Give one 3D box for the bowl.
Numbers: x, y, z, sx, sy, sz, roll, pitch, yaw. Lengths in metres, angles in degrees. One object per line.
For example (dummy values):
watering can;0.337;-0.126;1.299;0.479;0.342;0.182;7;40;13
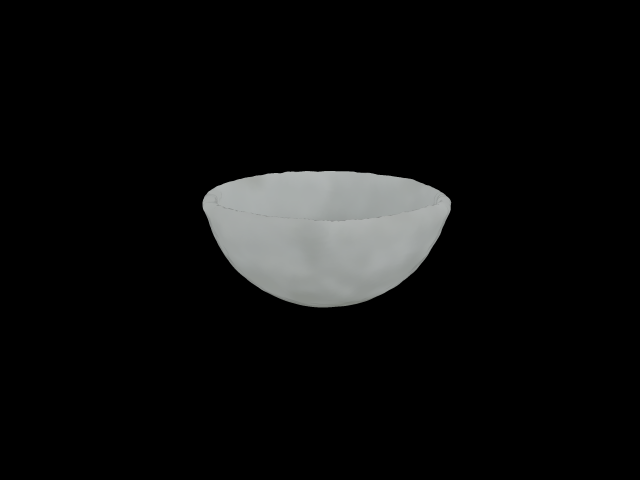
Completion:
bowl;0.004;0.001;0.400;0.167;0.075;0.167;0;17;0
